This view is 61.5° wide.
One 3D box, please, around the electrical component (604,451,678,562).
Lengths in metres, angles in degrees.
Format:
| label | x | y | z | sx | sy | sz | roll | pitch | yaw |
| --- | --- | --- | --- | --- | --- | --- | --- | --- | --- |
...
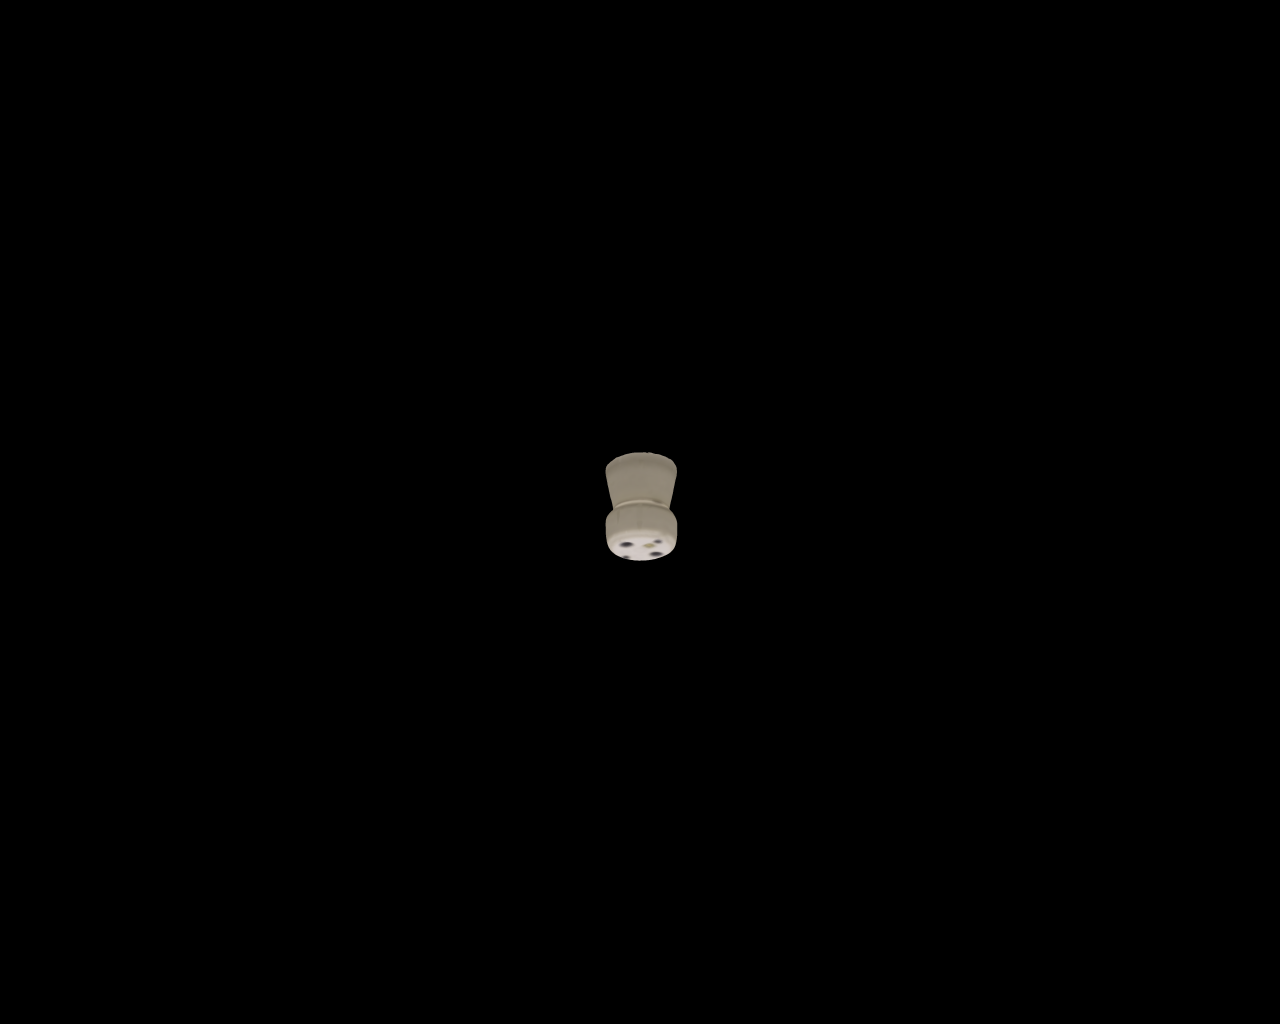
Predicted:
| label | x | y | z | sx | sy | sz | roll | pitch | yaw |
| --- | --- | --- | --- | --- | --- | --- | --- | --- | --- |
| electrical component | 0.001 | -0.003 | 0.650 | 0.045 | 0.055 | 0.044 | 0 | -25 | 0 |
